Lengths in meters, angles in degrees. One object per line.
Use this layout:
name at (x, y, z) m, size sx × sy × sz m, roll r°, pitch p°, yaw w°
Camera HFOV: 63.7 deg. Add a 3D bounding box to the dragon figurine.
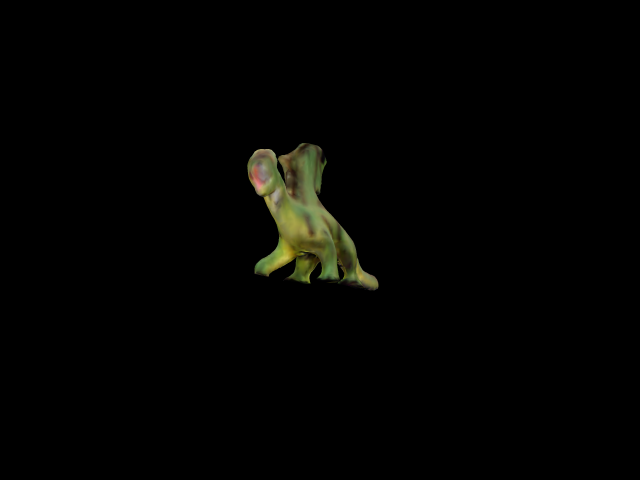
dragon figurine at (0.003, -0.043, 0.850) m, size 0.122 × 0.245 × 0.408 m, roll -6°, pitch -11°, yaw 27°
